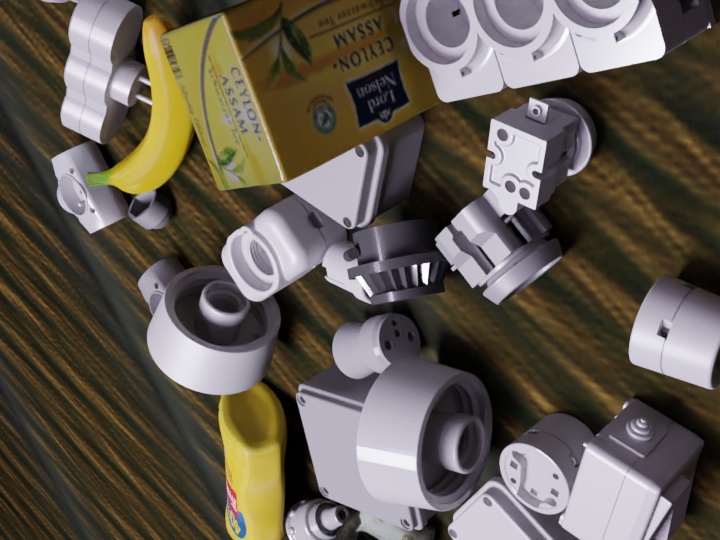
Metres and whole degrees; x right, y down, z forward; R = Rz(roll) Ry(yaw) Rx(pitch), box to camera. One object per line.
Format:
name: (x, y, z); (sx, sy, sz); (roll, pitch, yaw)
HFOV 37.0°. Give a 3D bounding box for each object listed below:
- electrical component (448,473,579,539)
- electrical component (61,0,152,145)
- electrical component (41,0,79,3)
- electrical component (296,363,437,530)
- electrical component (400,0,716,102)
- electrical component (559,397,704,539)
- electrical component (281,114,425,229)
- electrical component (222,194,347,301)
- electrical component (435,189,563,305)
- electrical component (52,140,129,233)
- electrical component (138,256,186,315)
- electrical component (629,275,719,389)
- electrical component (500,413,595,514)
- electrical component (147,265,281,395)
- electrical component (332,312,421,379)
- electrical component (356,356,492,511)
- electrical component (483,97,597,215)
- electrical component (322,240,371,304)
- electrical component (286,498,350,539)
electrical component: (0.128, 0.199, 0.777); (0.113, 0.057, 0.078); (47, 140, 13)
electrical component: (-0.199, -0.159, 0.887); (0.074, 0.052, 0.138); (26, 136, 3)
electrical component: (-0.244, -0.242, 0.882); (0.055, 0.045, 0.045); (14, 124, 41)
electrical component: (0.013, 0.138, 0.859); (0.109, 0.056, 0.108); (11, 123, 42)
electrical component: (0.097, -0.149, 0.572); (0.150, 0.062, 0.089); (-3, 113, 48)
electrical component: (0.176, 0.132, 0.679); (0.061, 0.062, 0.096); (32, 135, 29)
electrical component: (-0.020, -0.090, 0.739); (0.113, 0.057, 0.078); (35, 136, 25)
electrical component: (-0.063, -0.017, 0.831); (0.053, 0.059, 0.095); (57, 141, 1)
electrical component: (0.089, -0.016, 0.674); (0.057, 0.058, 0.078); (53, 141, 10)
electrical component: (-0.260, -0.074, 1.013); (0.079, 0.044, 0.077); (-15, 104, 50)
electrical component: (-0.169, 0.039, 0.993); (0.077, 0.044, 0.079); (48, 140, 12)
electrical component: (0.187, 0.036, 0.609); (0.047, 0.055, 0.055); (22, 130, 31)
electrical component: (0.132, 0.130, 0.735); (0.055, 0.047, 0.055); (26, 132, 33)
electrical component: (-0.118, 0.043, 0.896); (0.108, 0.108, 0.060); (41, 133, 19)
electrical component: (0.013, 0.057, 0.814); (0.055, 0.045, 0.045); (-17, 102, 50)
electrical component: (0.054, 0.119, 0.766); (0.060, 0.108, 0.108); (7, 120, 37)
electrical component: (0.105, -0.071, 0.621); (0.048, 0.055, 0.066); (29, 134, 31)
electrical component: (0.000, 0.000, 0.794); (0.046, 0.040, 0.040); (22, 130, 44)
electrical component: (-0.034, 0.229, 0.982); (0.062, 0.048, 0.048); (-31, 91, 45)
